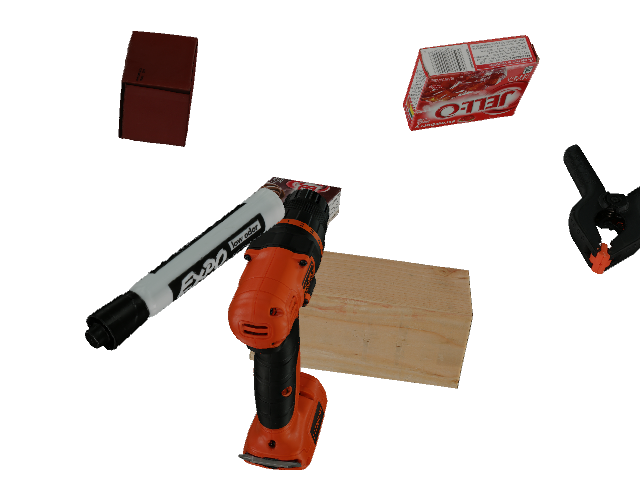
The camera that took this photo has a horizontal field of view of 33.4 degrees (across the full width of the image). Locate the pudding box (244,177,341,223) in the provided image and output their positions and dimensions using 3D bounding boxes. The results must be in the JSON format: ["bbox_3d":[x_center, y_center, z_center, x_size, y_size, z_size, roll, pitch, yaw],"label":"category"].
[{"bbox_3d":[-0.032,-0.040,1.280,0.090,0.039,0.113,9,23,14],"label":"pudding box"}]

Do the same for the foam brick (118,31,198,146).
[{"bbox_3d":[-0.124,-0.118,0.820,0.053,0.051,0.078,7,40,-6],"label":"foam brick"}]

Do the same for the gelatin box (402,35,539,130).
[{"bbox_3d":[0.113,-0.119,0.815,0.089,0.030,0.073,-9,-25,-11],"label":"gelatin box"}]

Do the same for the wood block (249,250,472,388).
[{"bbox_3d":[0.040,0.074,1.062,0.206,0.090,0.090,8,28,1],"label":"wood block"}]

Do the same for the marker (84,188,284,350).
[{"bbox_3d":[-0.062,0.012,0.500,0.020,0.020,0.120,0,31,47],"label":"marker"}]

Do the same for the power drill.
[{"bbox_3d":[-0.027,0.071,0.846,0.057,0.188,0.184,5,32,13],"label":"power drill"}]

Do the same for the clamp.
[{"bbox_3d":[0.294,-0.038,1.111,0.120,0.039,0.171,18,45,21],"label":"clamp"}]
